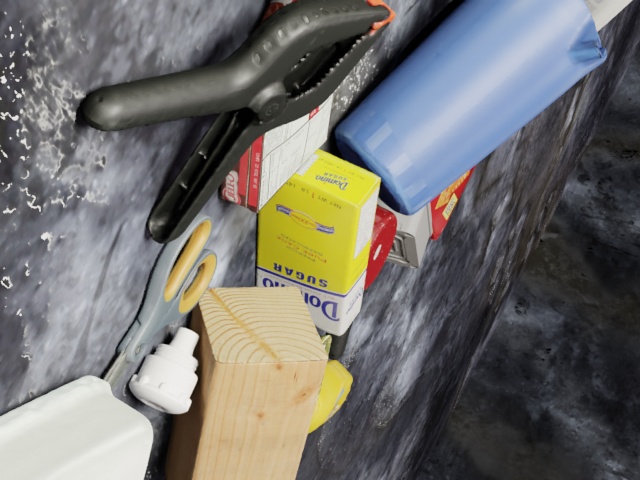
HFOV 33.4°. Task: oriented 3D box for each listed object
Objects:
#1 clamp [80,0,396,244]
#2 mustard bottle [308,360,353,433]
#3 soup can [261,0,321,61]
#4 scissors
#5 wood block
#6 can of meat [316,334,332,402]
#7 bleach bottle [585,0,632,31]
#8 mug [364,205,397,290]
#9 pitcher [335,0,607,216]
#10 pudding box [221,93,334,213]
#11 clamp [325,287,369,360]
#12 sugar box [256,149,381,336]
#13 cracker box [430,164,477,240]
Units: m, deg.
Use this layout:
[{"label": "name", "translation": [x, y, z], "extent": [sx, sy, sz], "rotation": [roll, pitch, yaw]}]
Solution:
[{"label": "clamp", "translation": [-0.043, -0.085, 0.668], "extent": [0.209, 0.036, 0.164], "rotation": [-34, 157, -17]}, {"label": "mustard bottle", "translation": [-0.014, 0.170, 1.126], "extent": [0.096, 0.058, 0.191], "rotation": [-42, 172, 1]}, {"label": "soup can", "translation": [0.006, -0.169, 0.741], "extent": [0.102, 0.068, 0.068], "rotation": [-64, 163, -5]}, {"label": "scissors", "translation": [-0.126, 0.074, 0.778], "extent": [0.202, 0.016, 0.096], "rotation": [-63, 163, -5]}, {"label": "wood block", "translation": [-0.067, 0.148, 0.880], "extent": [0.091, 0.090, 0.206], "rotation": [-114, -149, -50]}, {"label": "can of meat", "translation": [-0.044, 0.114, 0.968], "extent": [0.057, 0.084, 0.102], "rotation": [-47, 156, -46]}, {"label": "bleach bottle", "translation": [0.229, -0.234, 1.085], "extent": [0.068, 0.102, 0.251], "rotation": [-35, 177, -25]}, {"label": "mug", "translation": [0.025, -0.008, 1.006], "extent": [0.117, 0.081, 0.093], "rotation": [-41, 151, -53]}, {"label": "pitcher", "translation": [0.129, -0.142, 0.989], "extent": [0.243, 0.145, 0.149], "rotation": [-42, 178, -4]}, {"label": "pudding box", "translation": [-0.030, -0.088, 0.801], "extent": [0.113, 0.039, 0.090], "rotation": [-47, 157, -41]}, {"label": "clamp", "translation": [0.036, 0.035, 1.129], "extent": [0.172, 0.039, 0.120], "rotation": [108, -8, -48]}, {"label": "sugar box", "translation": [-0.006, 0.001, 0.907], "extent": [0.048, 0.093, 0.176], "rotation": [-50, 157, -38]}, {"label": "cracker box", "translation": [0.131, -0.114, 1.195], "extent": [0.164, 0.072, 0.213], "rotation": [-62, 163, -14]}]
